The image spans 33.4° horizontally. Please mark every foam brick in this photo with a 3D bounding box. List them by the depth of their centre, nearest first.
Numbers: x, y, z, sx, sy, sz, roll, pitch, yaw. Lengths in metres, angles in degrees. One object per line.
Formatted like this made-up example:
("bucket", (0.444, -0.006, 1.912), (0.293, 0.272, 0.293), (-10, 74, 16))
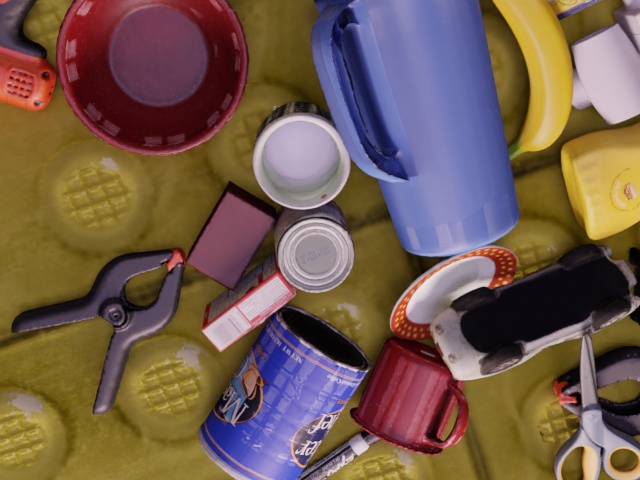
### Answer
("foam brick", (-0.080, -0.004, 0.960), (0.051, 0.053, 0.078), (30, 100, -9))

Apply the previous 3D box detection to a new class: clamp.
("clamp", (-0.183, 0.078, 0.981), (0.171, 0.039, 0.120), (-34, 103, 5))
("clamp", (0.331, 0.135, 1.014), (0.210, 0.036, 0.165), (6, 112, -2))

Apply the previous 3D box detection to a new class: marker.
("marker", (0.018, 0.211, 1.033), (0.121, 0.020, 0.020), (-36, 102, 6))

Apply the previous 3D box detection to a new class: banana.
("banana", (0.180, -0.150, 0.910), (0.069, 0.037, 0.198), (-12, 124, 2))

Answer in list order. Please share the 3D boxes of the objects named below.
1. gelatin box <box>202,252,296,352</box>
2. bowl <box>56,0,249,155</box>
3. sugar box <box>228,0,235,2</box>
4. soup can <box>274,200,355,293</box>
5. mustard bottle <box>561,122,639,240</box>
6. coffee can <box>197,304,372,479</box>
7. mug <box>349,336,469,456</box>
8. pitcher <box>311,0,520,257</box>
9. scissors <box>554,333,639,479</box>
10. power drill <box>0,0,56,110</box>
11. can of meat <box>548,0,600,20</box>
("gelatin box", (-0.063, 0.055, 0.964), (0.089, 0.073, 0.030), (-37, 103, 6))
("bowl", (-0.141, -0.156, 0.919), (0.162, 0.055, 0.162), (-1, 104, -2))
("sugar box", (-0.008, -0.267, 0.902), (0.176, 0.048, 0.093), (-14, 103, 2))
("soup can", (-0.006, 0.001, 0.938), (0.068, 0.102, 0.068), (-1, 103, -3))
("mustard bottle", (0.317, -0.074, 0.954), (0.191, 0.058, 0.096), (-21, 120, 1))
("coffee can", (-0.033, 0.144, 0.971), (0.102, 0.103, 0.140), (31, 100, -9))
("mug", (0.091, 0.144, 0.974), (0.093, 0.117, 0.081), (16, 99, -37))
("pitcher", (0.083, -0.109, 0.899), (0.149, 0.145, 0.243), (-17, 106, 1))
("scissors", (0.271, 0.167, 0.997), (0.096, 0.016, 0.202), (3, 126, -2))
("power drill", (-0.297, -0.219, 0.898), (0.184, 0.057, 0.188), (17, 105, -10))
("can of meat", (0.194, -0.235, 0.889), (0.102, 0.084, 0.057), (46, 68, -13))
